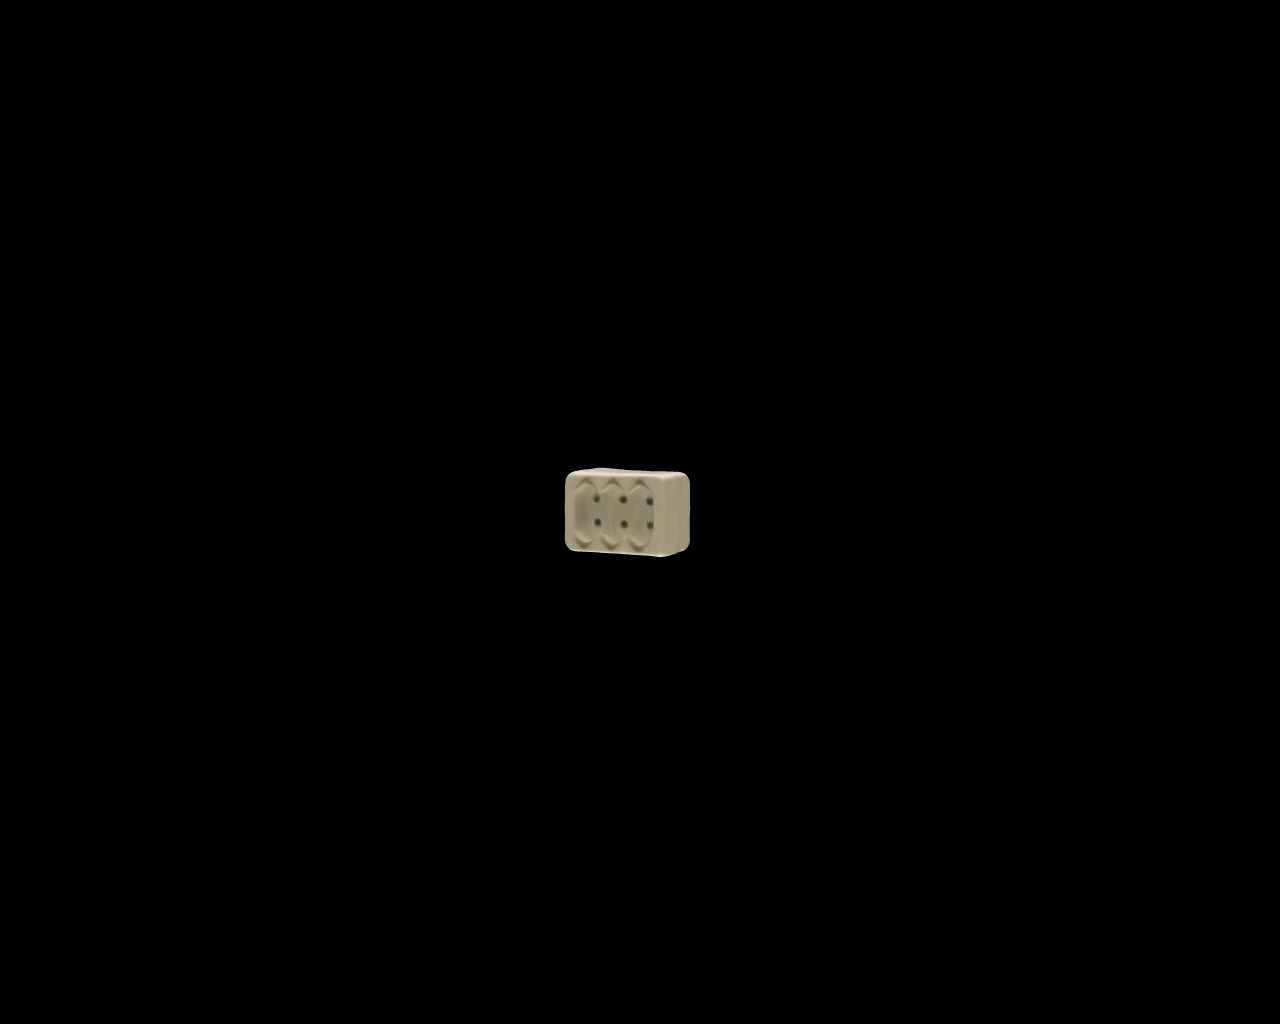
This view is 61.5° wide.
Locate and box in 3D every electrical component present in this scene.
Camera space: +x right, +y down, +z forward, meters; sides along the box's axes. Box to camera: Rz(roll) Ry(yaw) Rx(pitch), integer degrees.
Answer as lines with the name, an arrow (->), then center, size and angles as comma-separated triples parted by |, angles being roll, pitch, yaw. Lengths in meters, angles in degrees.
electrical component -> 0.001, -0.003, 0.650 | 0.066, 0.047, 0.077 | 3, 8, 26
